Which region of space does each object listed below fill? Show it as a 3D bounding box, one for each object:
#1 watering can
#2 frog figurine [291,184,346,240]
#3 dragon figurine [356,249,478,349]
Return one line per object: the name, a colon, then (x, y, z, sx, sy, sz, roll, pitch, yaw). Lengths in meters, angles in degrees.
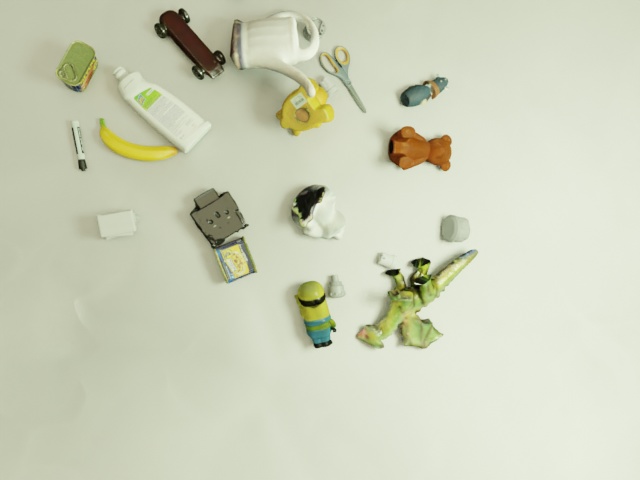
watering can: (-0.112, -0.463, 1.267, 0.224, 0.101, 0.356, -5, 52, 2)
frog figurine: (0.004, -0.069, 1.379, 0.157, 0.123, 0.139, 32, 70, -50)
dragon figurine: (0.292, 0.190, 1.464, 0.412, 0.124, 0.239, -17, 112, -14)
